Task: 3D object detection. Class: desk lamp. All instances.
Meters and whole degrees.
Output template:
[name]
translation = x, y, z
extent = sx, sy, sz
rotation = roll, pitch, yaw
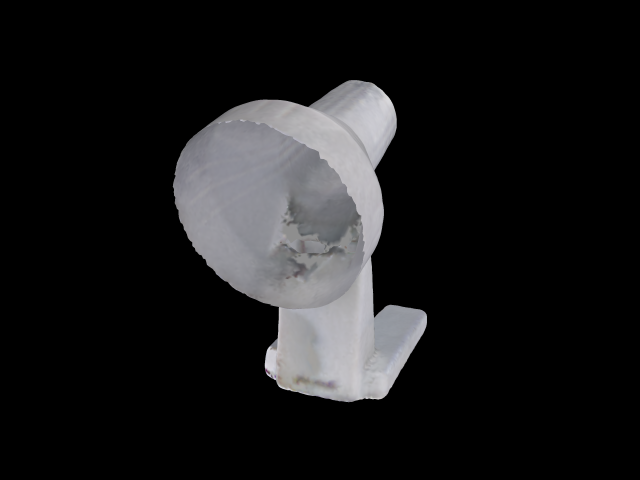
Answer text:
[desk lamp]
translation = 0.004, 0.001, 0.400
extent = 0.117, 0.214, 0.204
rotation = 8, 20, 23
